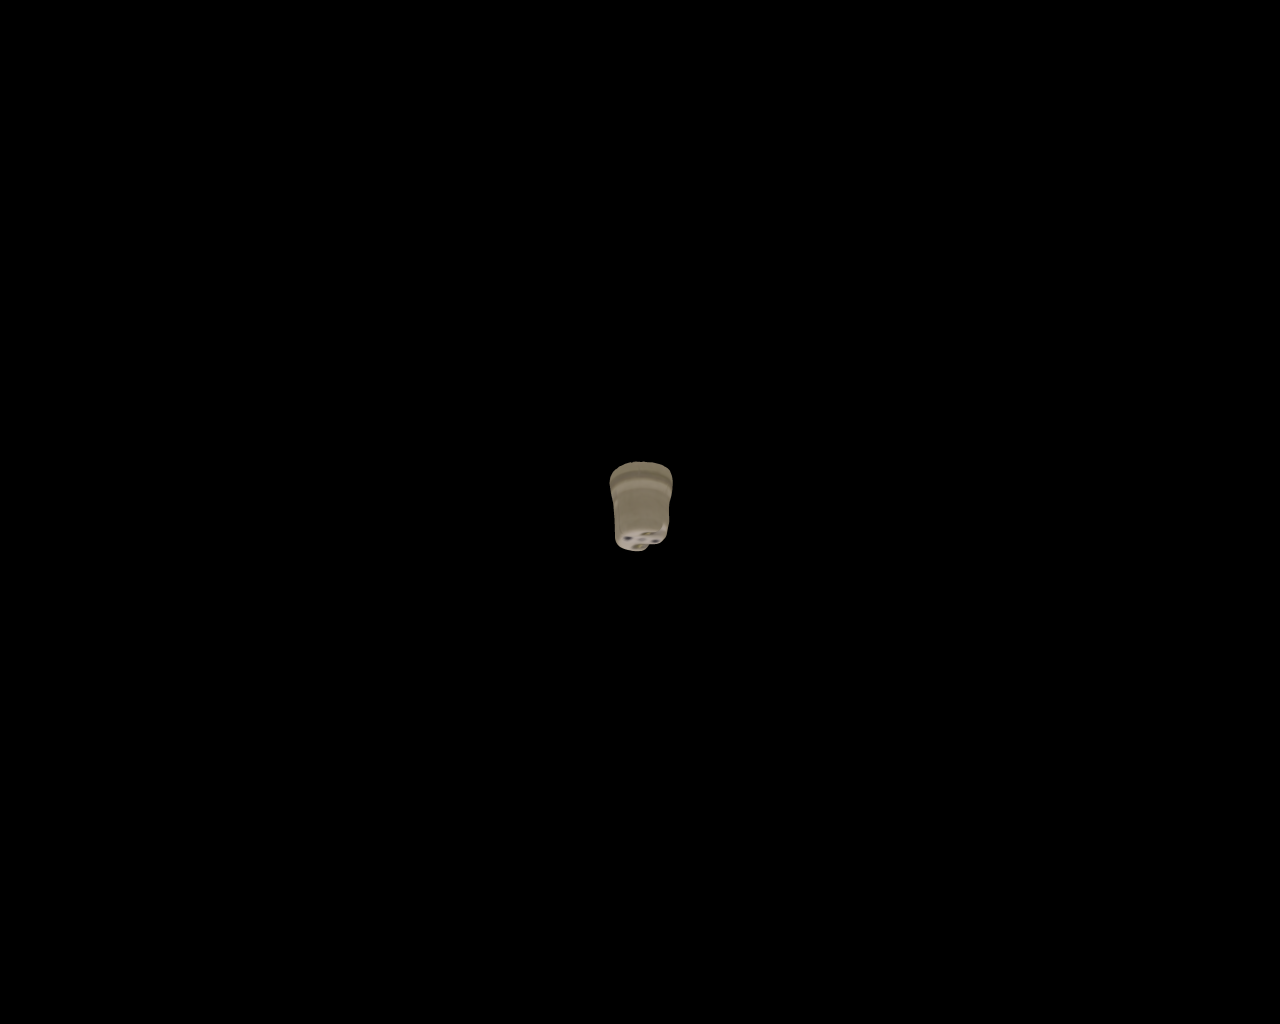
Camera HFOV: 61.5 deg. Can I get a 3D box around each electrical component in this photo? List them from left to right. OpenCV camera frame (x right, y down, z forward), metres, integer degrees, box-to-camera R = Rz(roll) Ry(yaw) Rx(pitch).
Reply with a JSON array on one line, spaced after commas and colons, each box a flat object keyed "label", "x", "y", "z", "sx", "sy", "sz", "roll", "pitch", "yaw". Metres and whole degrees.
[{"label": "electrical component", "x": 0.001, "y": -0.003, "z": 0.650, "sx": 0.040, "sy": 0.046, "sz": 0.040, "roll": 0, "pitch": -29, "yaw": 0}]
